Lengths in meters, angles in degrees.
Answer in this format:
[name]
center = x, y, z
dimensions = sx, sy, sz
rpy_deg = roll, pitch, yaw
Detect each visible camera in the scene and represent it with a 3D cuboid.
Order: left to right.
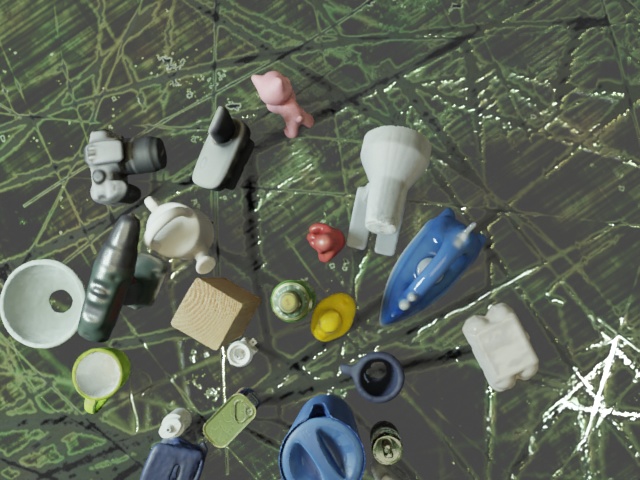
[camera]
center = -0.370, -0.146, 1.100
dimensions = 0.136, 0.101, 0.143
rpy_deg = -7, 86, 2

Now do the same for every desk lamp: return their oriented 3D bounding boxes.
[desk lamp]
center = 0.119, -0.081, 1.023
dimensions = 0.118, 0.213, 0.203
rpy_deg = 11, 87, 3

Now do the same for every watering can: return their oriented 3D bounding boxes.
[watering can]
center = -0.256, -0.014, 1.042
dimensions = 0.173, 0.194, 0.101
rpy_deg = 25, 88, 4

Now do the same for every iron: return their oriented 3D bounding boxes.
[iron]
center = 0.198, 0.063, 1.047
dimensions = 0.118, 0.141, 0.258
rpy_deg = 39, 89, 4

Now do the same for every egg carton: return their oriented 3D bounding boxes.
[egg carton]
center = 0.339, 0.199, 1.070
dimensions = 0.107, 0.069, 0.150
rpy_deg = -27, 86, 0

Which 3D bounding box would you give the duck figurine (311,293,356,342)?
[duck figurine]
center = 0.024, 0.147, 1.076
dimensions = 0.077, 0.086, 0.104
rpy_deg = 40, 89, 4

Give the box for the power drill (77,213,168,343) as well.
[power drill]
center = -0.351, 0.067, 1.033
dimensions = 0.075, 0.208, 0.230
rpy_deg = 21, 87, 4

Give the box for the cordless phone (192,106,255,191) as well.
[cordless phone]
center = -0.192, -0.169, 1.053
dimensions = 0.094, 0.185, 0.148
rpy_deg = 20, 87, 4

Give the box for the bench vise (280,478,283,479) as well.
[bench vise]
center = -0.103, 0.513, 0.991
dimensions = 0.121, 0.220, 0.207
rpy_deg = 21, 87, 4

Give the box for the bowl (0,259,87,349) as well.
[bowl]
center = -0.516, 0.121, 1.102
dimensions = 0.167, 0.075, 0.167
rpy_deg = 0, 86, 2

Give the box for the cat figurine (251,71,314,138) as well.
[cat figurine]
center = -0.070, -0.267, 1.089
dimensions = 0.067, 0.118, 0.128
rpy_deg = -38, 86, 0

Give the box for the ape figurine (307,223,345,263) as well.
[ape figurine]
center = 0.010, 0.004, 1.082
dimensions = 0.076, 0.092, 0.078
rpy_deg = 0, 86, 2

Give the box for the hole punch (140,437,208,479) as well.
[hole punch]
center = -0.272, 0.428, 1.067
dimensions = 0.101, 0.091, 0.109
rpy_deg = 19, 87, 3

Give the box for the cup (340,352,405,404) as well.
[cup]
center = 0.094, 0.246, 1.063
dimensions = 0.117, 0.095, 0.092
rpy_deg = 12, 87, 3

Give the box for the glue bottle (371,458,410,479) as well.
[glue bottle]
center = 0.128, 0.435, 1.011
dimensions = 0.078, 0.173, 0.037
rpy_deg = 37, 89, 4
